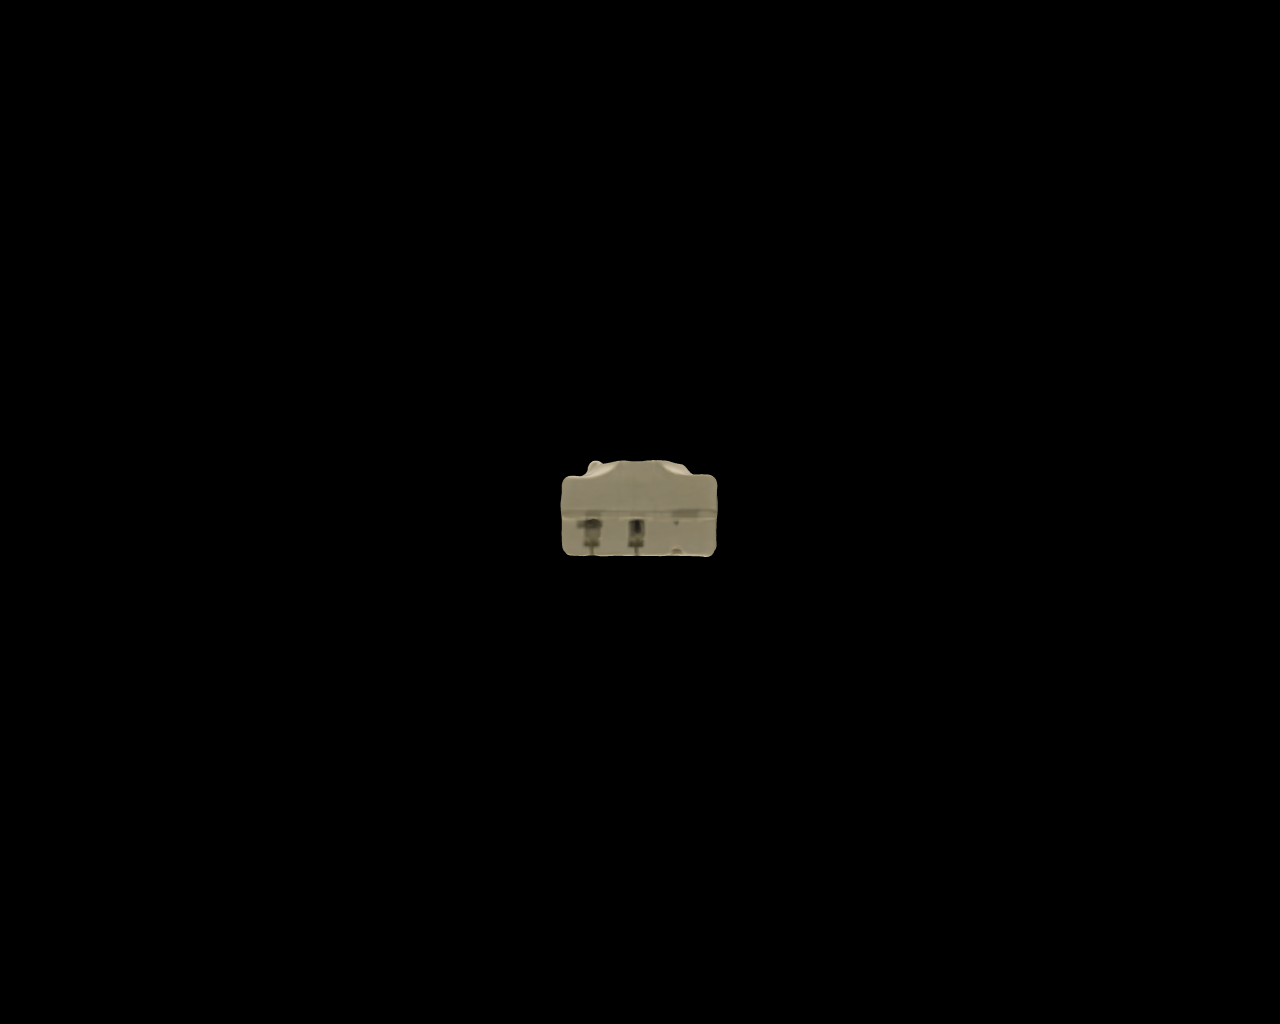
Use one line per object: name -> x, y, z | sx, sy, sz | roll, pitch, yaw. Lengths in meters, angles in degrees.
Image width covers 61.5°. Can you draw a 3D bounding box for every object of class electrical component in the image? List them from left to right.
electrical component -> 0.001, -0.003, 0.650 | 0.089, 0.055, 0.050 | 0, 0, 4
